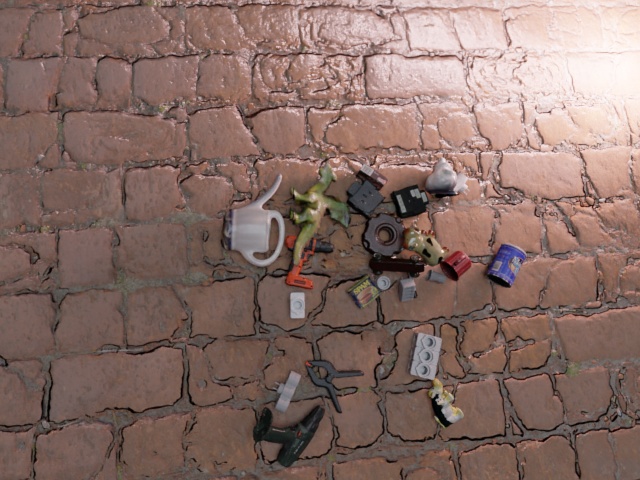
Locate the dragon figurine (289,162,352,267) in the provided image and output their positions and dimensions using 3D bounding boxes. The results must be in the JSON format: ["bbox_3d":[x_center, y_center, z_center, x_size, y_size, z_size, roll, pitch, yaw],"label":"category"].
[{"bbox_3d":[0.006,-0.096,1.908,0.243,0.416,0.120,3,-19,-15],"label":"dragon figurine"}]

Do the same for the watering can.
[{"bbox_3d":[-0.239,-0.077,1.876,0.224,0.351,0.103,3,-11,-6],"label":"watering can"}]

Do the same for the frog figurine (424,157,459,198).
[{"bbox_3d":[0.467,-0.248,1.990,0.122,0.161,0.136,4,-10,-24],"label":"frog figurine"}]
